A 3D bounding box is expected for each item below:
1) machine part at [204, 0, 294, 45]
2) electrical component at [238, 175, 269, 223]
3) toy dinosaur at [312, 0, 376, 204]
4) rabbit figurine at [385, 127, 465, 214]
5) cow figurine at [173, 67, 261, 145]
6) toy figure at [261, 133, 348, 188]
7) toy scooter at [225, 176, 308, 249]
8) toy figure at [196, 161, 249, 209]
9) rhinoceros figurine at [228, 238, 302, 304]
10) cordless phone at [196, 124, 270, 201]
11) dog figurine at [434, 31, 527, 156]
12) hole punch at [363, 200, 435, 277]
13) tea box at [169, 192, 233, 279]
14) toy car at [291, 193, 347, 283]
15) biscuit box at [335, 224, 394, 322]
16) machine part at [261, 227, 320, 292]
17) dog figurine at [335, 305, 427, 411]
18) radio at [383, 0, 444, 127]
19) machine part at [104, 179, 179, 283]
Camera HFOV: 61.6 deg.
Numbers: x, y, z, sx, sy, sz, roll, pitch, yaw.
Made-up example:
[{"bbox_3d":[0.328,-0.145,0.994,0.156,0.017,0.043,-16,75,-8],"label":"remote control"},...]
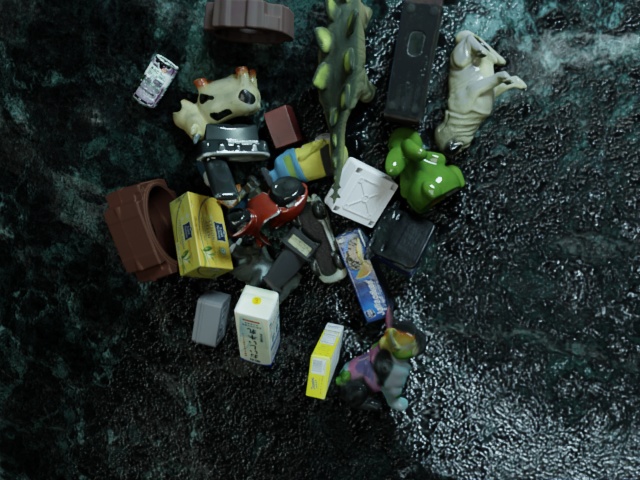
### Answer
[{"bbox_3d":[-0.133,-0.419,1.033,0.179,0.179,0.056,7,102,9],"label":"machine part"},{"bbox_3d":[-0.130,-0.085,1.152,0.102,0.078,0.045,44,113,-12],"label":"electrical component"},{"bbox_3d":[0.039,-0.309,1.008,0.105,0.198,0.470,0,101,14],"label":"toy dinosaur"},{"bbox_3d":[0.181,-0.145,1.055,0.121,0.159,0.170,-36,79,26],"label":"rabbit figurine"},{"bbox_3d":[-0.217,-0.276,1.127,0.195,0.085,0.127,-13,93,13],"label":"cow figurine"},{"bbox_3d":[-0.029,-0.156,1.117,0.180,0.082,0.089,-26,115,8],"label":"toy figure"},{"bbox_3d":[-0.100,-0.044,1.090,0.184,0.135,0.075,-31,57,-11],"label":"toy scooter"},{"bbox_3d":[-0.209,-0.116,1.174,0.154,0.058,0.064,54,145,-5],"label":"toy figure"},{"bbox_3d":[-0.135,0.064,1.190,0.190,0.073,0.112,26,107,4],"label":"rhinoceros figurine"},{"bbox_3d":[-0.164,-0.147,1.075,0.146,0.184,0.088,-3,136,-23],"label":"cordless phone"},{"bbox_3d":[0.266,-0.277,1.031,0.190,0.121,0.172,-44,58,33],"label":"dog figurine"},{"bbox_3d":[0.167,0.004,1.102,0.116,0.092,0.142,26,82,20],"label":"hole punch"},{"bbox_3d":[-0.254,-0.008,1.146,0.068,0.098,0.169,-26,70,31],"label":"tea box"},{"bbox_3d":[-0.002,-0.004,1.159,0.074,0.056,0.201,-20,97,21],"label":"toy car"},{"bbox_3d":[0.097,0.072,1.152,0.059,0.063,0.202,-20,98,16],"label":"biscuit box"},{"bbox_3d":[-0.068,0.045,1.133,0.084,0.039,0.139,34,94,-2],"label":"machine part"},{"bbox_3d":[0.126,0.246,1.133,0.192,0.108,0.219,0,121,7],"label":"dog figurine"},{"bbox_3d":[0.177,-0.332,1.009,0.073,0.131,0.229,10,104,10],"label":"radio"},{"bbox_3d":[-0.355,-0.024,1.145,0.087,0.201,0.200,-16,99,12],"label":"machine part"}]
